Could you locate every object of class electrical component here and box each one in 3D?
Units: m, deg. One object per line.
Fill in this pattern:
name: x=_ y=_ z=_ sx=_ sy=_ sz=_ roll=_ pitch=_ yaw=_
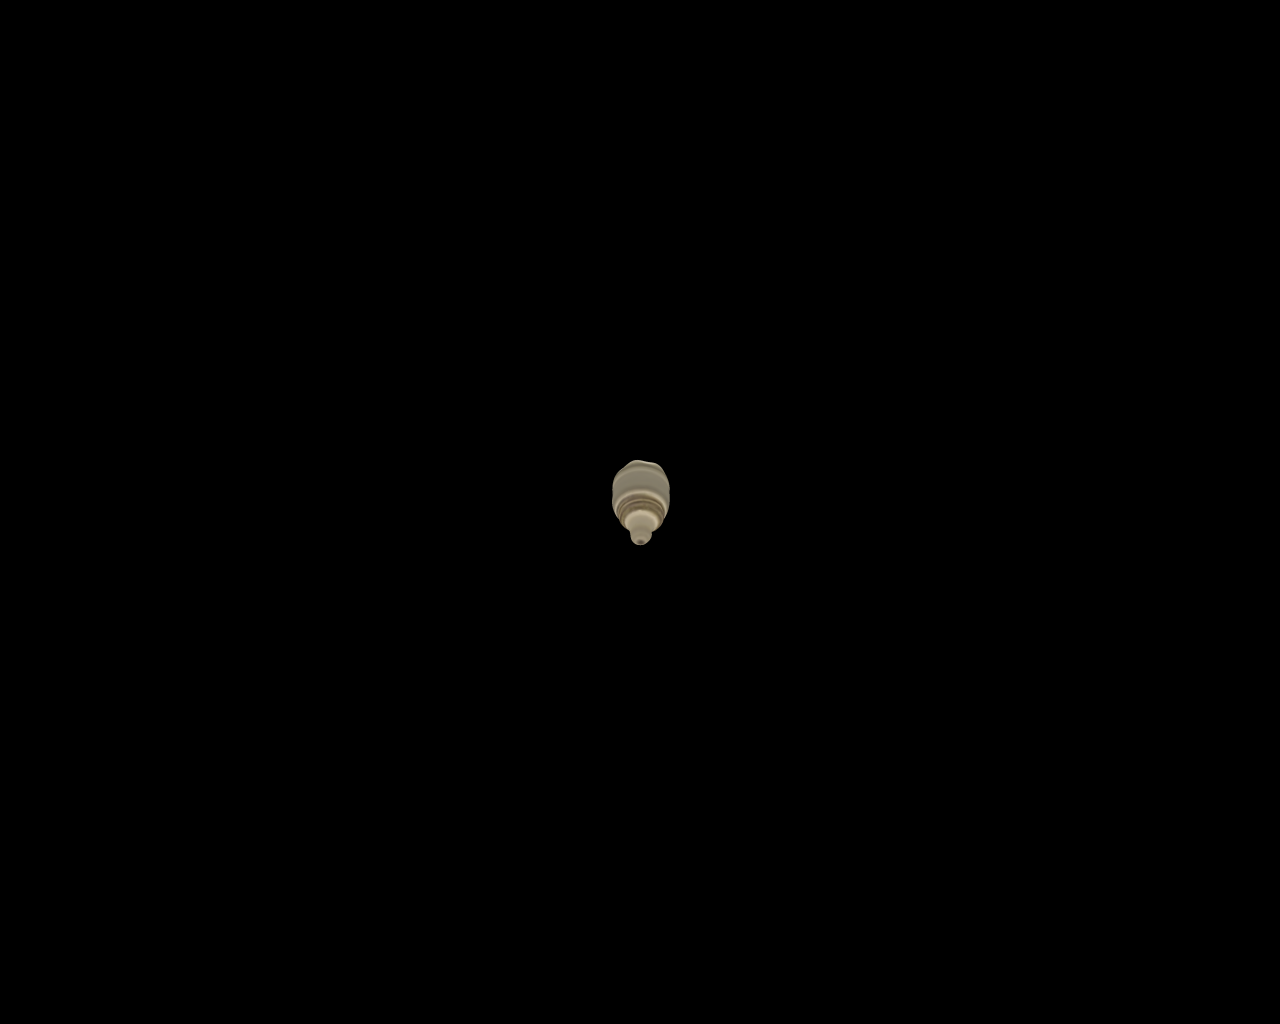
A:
electrical component: x=0.001 y=-0.003 z=0.650 sx=0.035 sy=0.035 sz=0.061 roll=0 pitch=43 yaw=0
